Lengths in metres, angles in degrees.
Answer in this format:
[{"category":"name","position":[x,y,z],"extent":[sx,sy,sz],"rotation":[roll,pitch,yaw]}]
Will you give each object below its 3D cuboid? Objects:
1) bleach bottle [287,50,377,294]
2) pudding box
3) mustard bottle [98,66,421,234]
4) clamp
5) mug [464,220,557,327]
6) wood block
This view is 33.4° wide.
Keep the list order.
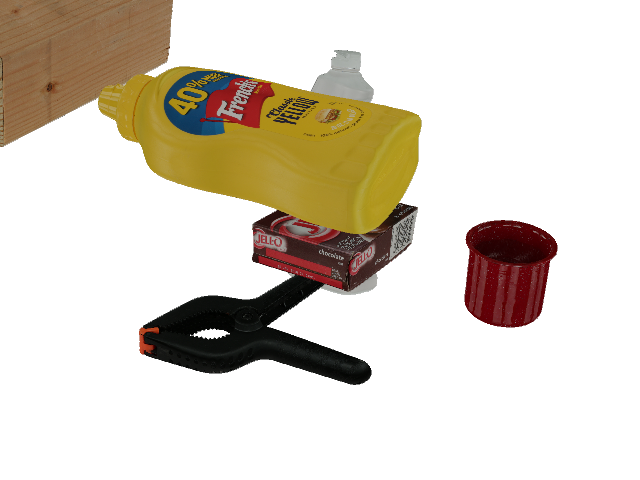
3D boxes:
[{"category":"bleach bottle","position":[0.022,-0.075,1.145],"extent":[0.103,0.251,0.067],"rotation":[17,18,38]},{"category":"pudding box","position":[0.012,-0.005,0.847],"extent":[0.090,0.039,0.113],"rotation":[17,26,27]},{"category":"mustard bottle","position":[-0.045,-0.061,0.620],"extent":[0.192,0.058,0.096],"rotation":[16,38,20]},{"category":"clamp","position":[-0.061,0.089,0.999],"extent":[0.209,0.036,0.165],"rotation":[-9,37,-18]},{"category":"mug","position":[0.190,0.030,1.114],"extent":[0.093,0.081,0.117],"rotation":[-5,31,-12]},{"category":"wood block","position":[-0.231,-0.175,0.935],"extent":[0.090,0.091,0.205],"rotation":[30,42,21]}]
